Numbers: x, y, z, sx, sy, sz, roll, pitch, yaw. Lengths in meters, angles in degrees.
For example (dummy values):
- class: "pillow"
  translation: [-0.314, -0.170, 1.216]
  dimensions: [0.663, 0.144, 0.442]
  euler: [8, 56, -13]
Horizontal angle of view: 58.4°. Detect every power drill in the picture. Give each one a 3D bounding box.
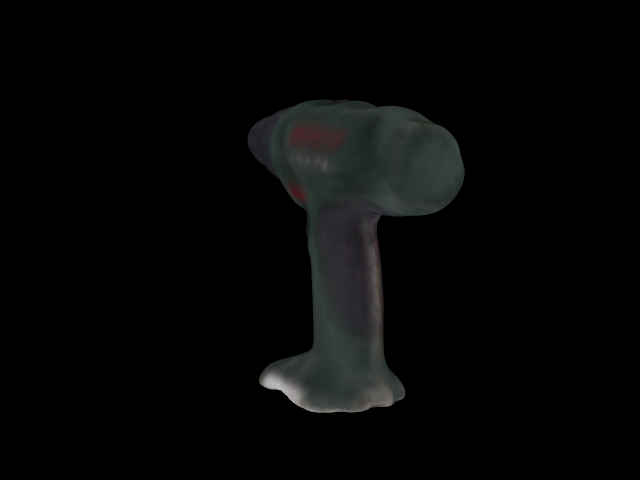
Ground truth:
- class: "power drill"
  translation: [0.004, 0.001, 0.400]
  dimensions: [0.076, 0.208, 0.228]
  euler: [0, 0, -31]
